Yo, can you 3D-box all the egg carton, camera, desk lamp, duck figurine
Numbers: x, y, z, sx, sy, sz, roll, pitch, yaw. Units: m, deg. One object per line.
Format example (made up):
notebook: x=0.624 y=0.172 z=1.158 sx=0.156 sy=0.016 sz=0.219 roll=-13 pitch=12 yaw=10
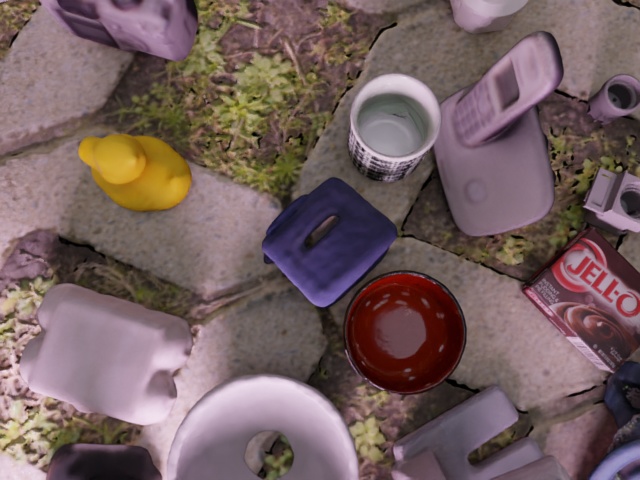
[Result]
egg carton: x=-0.198 y=0.107 z=0.535 sx=0.150 sy=0.069 sz=0.107 roll=16 pitch=83 yaw=1
camera: x=-0.192 y=-0.270 z=0.568 sx=0.143 sy=0.101 sz=0.137 roll=16 pitch=83 yaw=1
desk lamp: x=0.109 y=0.213 z=0.452 sx=0.203 sy=0.213 sz=0.118 roll=-31 pitch=84 yaw=-4
duck figurine: x=-0.179 y=-0.071 z=0.550 sx=0.104 sy=0.086 sz=0.077 roll=18 pitch=83 yaw=2

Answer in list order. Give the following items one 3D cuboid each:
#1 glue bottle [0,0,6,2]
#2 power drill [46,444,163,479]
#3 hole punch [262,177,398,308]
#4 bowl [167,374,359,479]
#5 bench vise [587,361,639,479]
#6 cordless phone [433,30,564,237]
glue bottle: x=-0.326 y=-0.289 z=0.533 sx=0.078 sy=0.173 sz=0.037 roll=-21 pitch=83 yaw=-3
power drill: x=-0.214 y=0.221 z=0.450 sx=0.229 sy=0.208 sz=0.076 roll=1 pitch=82 yaw=0
hole punch: x=0.005 y=0.002 z=0.540 sx=0.109 sy=0.091 sz=0.101 roll=-44 pitch=85 yaw=-6
bowl: x=-0.049 y=0.203 z=0.522 sx=0.167 sy=0.075 sz=0.167 roll=0 pitch=82 yaw=-1
bench vise: x=0.284 y=0.180 z=0.456 sx=0.121 sy=0.219 sz=0.207 roll=7 pitch=82 yaw=1
cordless phone: x=0.167 y=-0.086 z=0.507 sx=0.094 sy=0.185 sz=0.147 roll=-15 pitch=83 yaw=-2
